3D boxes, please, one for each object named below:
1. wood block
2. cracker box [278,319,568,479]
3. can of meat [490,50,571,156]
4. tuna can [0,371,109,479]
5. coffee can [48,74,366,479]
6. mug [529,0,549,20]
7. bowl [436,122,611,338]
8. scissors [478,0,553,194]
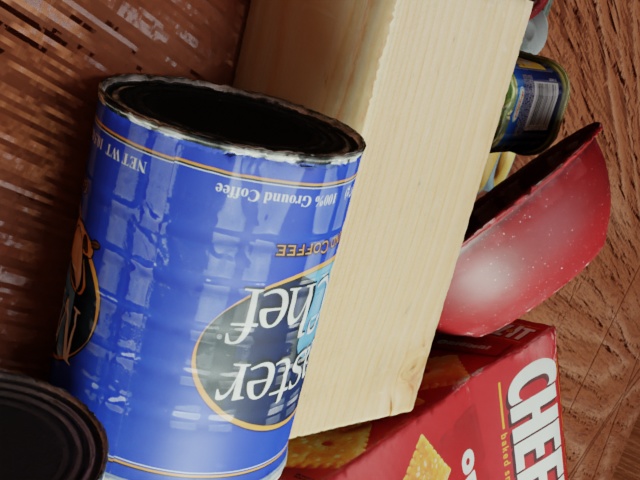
[{"bbox_3d":[0.011,-0.025,0.496,0.090,0.090,0.206,-4,115,-44],"label":"wood block"},{"bbox_3d":[0.056,0.153,0.587,0.213,0.072,0.164,-23,113,-42],"label":"cracker box"},{"bbox_3d":[0.075,-0.083,0.588,0.083,0.102,0.057,-10,119,-59],"label":"can of meat"},{"bbox_3d":[-0.115,0.081,0.357,0.086,0.086,0.034,-28,136,-54],"label":"tuna can"},{"bbox_3d":[-0.048,0.017,0.419,0.102,0.103,0.140,-17,125,-59],"label":"coffee can"},{"bbox_3d":[0.076,-0.165,0.542,0.117,0.082,0.093,-32,138,-52],"label":"mug"},{"bbox_3d":[0.104,0.005,0.589,0.162,0.055,0.162,-37,-179,0],"label":"bowl"},{"bbox_3d":[0.157,-0.121,0.826,0.201,0.016,0.096,-63,157,-9],"label":"scissors"}]
